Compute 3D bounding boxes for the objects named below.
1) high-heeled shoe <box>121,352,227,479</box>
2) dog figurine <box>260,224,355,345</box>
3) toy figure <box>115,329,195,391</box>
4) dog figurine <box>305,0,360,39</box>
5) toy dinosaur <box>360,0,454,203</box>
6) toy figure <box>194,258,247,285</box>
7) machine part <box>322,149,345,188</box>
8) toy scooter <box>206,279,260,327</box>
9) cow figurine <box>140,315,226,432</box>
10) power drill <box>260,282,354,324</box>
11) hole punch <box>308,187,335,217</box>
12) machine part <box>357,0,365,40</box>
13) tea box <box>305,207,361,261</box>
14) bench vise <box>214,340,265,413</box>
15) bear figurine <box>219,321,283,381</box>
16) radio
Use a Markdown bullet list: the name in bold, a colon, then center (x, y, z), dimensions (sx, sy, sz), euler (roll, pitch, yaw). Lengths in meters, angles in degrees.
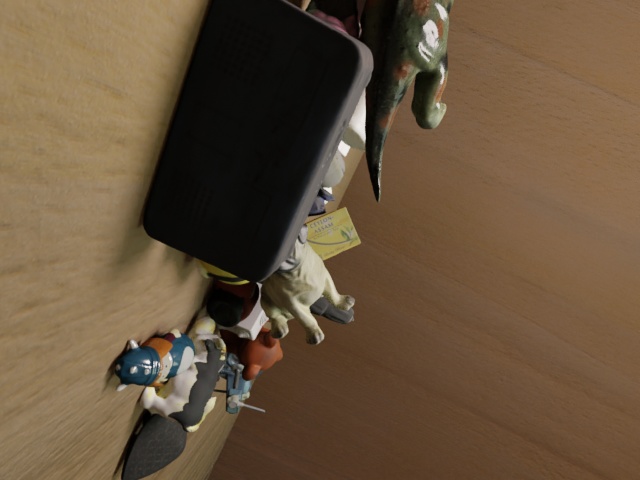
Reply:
- **high-heeled shoe**: center (-0.247, 0.269, 0.895), dimensions (0.249, 0.086, 0.145), euler (-46, -155, -7)
- **dog figurine**: center (-0.058, 0.042, 0.795), dimensions (0.121, 0.172, 0.190), euler (-51, 125, -36)
- **toy figure**: center (-0.196, 0.144, 0.654), dimensions (0.154, 0.058, 0.064), euler (24, 54, -84)
- **dog figurine**: center (-0.013, -0.178, 0.587), dimensions (0.219, 0.109, 0.191), euler (-61, 170, -67)
- **toy dinosaur**: center (0.096, -0.259, 0.587), dimensions (0.192, 0.131, 0.404), euler (35, 62, -59)
- **toy figure**: center (-0.107, 0.000, 0.628), dimensions (0.082, 0.089, 0.180), euler (-56, 176, -26)
- **machine part**: center (-0.004, -0.148, 0.935), dimensions (0.079, 0.079, 0.243), euler (-64, 166, -3)
- **toy scooter**: center (-0.122, 0.047, 0.876), dimensions (0.135, 0.075, 0.183), euler (-59, 169, -53)
- **cow figurine**: center (-0.186, 0.197, 0.813), dimensions (0.068, 0.098, 0.167), euler (97, 18, -58)
- **power drill**: center (-0.059, 0.095, 1.045), dimensions (0.086, 0.232, 0.207), euler (-59, -168, -7)
- **hole punch**: center (-0.042, -0.072, 0.898), dimensions (0.092, 0.116, 0.142), euler (-56, 176, 0)
- **machine part**: center (0.040, -0.314, 0.803), dimensions (0.179, 0.056, 0.179), euler (24, 91, -87)
- **tea box**: center (-0.002, -0.003, 0.929), dimensions (0.098, 0.068, 0.169), euler (-24, -179, -11)
- **bench vise**: center (-0.183, 0.298, 1.181), dimensions (0.241, 0.129, 0.223), euler (-99, -157, -65)
- **bear figurine**: center (-0.114, 0.191, 1.029), dimensions (0.196, 0.132, 0.120), euler (28, -91, 54)
- **radio**: center (-0.054, -0.085, 0.463), dimensions (0.229, 0.131, 0.073), euler (-66, 174, 21)
